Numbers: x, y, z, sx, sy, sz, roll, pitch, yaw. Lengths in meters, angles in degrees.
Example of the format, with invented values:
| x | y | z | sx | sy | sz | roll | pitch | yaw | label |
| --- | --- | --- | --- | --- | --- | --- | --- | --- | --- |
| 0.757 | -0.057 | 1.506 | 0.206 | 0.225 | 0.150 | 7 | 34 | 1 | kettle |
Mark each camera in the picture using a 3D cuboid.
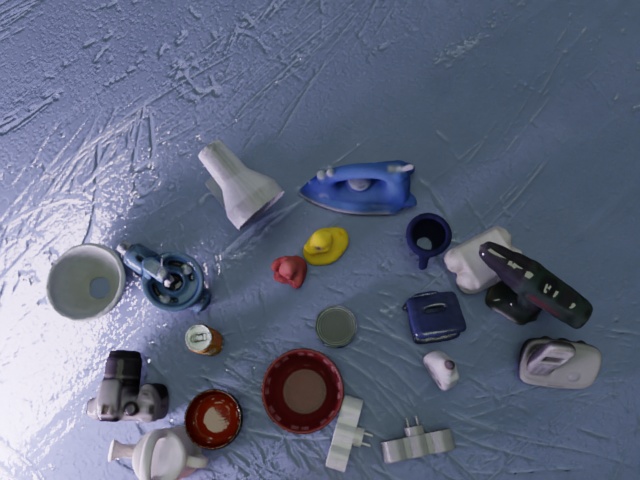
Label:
| x | y | z | sx | sy | sz | roll | pitch | yaw | label |
| --- | --- | --- | --- | --- | --- | --- | --- | --- | --- |
| -0.379 | 0.288 | 1.130 | 0.143 | 0.101 | 0.137 | 0 | 74 | 3 | camera |

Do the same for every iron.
| x | y | z | sx | sy | sz | roll | pitch | yaw | label |
| --- | --- | --- | --- | --- | --- | --- | --- | --- | --- |
| 0.077 | -0.125 | 1.207 | 0.258 | 0.141 | 0.118 | -2 | 73 | 2 | iron |

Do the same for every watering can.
| x | y | z | sx | sy | sz | roll | pitch | yaw | label |
| --- | --- | --- | --- | --- | --- | --- | --- | --- | --- |
| -0.296 | 0.397 | 1.045 | 0.173 | 0.194 | 0.101 | -15 | 73 | -1 | watering can |

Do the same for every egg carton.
| x | y | z | sx | sy | sz | roll | pitch | yaw | label |
| --- | --- | --- | --- | --- | --- | --- | --- | --- | --- |
| 0.339 | 0.043 | 1.181 | 0.150 | 0.069 | 0.107 | -28 | 74 | -5 | egg carton |

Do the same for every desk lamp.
| x | y | z | sx | sy | sz | roll | pitch | yaw | label |
| --- | --- | --- | --- | --- | --- | --- | --- | --- | --- |
| -0.167 | -0.107 | 1.176 | 0.118 | 0.213 | 0.203 | -40 | 75 | -8 | desk lamp |

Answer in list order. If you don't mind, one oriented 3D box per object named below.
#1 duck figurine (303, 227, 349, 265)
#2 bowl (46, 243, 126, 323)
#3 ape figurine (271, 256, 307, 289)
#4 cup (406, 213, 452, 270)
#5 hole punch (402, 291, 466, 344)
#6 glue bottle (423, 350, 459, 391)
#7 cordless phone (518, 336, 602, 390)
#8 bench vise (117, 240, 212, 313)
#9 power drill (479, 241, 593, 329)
| x | y | z | sx | sy | sz | roll | pitch | yaw | label |
| --- | --- | --- | --- | --- | --- | --- | --- | --- | --- |
| 0.011 | 0.004 | 1.201 | 0.104 | 0.086 | 0.077 | -29 | 74 | -5 | duck figurine |
| -0.479 | 0.096 | 1.205 | 0.167 | 0.075 | 0.167 | -1 | 74 | 3 | bowl |
| -0.063 | 0.062 | 1.185 | 0.076 | 0.092 | 0.077 | -31 | 74 | -6 | ape figurine |
| 0.218 | 0.013 | 1.183 | 0.091 | 0.095 | 0.118 | 11 | 74 | 6 | cup |
| 0.227 | 0.151 | 1.144 | 0.108 | 0.091 | 0.101 | -10 | 73 | 0 | hole punch |
| 0.234 | 0.241 | 1.074 | 0.037 | 0.173 | 0.078 | -29 | 74 | -5 | glue bottle |
| 0.458 | 0.224 | 1.062 | 0.147 | 0.185 | 0.094 | 3 | 74 | 4 | cordless phone |
| -0.329 | 0.069 | 1.129 | 0.207 | 0.220 | 0.121 | 15 | 75 | 7 | bench vise |
| 0.387 | 0.095 | 1.091 | 0.229 | 0.208 | 0.076 | 30 | 77 | 11 | power drill |
